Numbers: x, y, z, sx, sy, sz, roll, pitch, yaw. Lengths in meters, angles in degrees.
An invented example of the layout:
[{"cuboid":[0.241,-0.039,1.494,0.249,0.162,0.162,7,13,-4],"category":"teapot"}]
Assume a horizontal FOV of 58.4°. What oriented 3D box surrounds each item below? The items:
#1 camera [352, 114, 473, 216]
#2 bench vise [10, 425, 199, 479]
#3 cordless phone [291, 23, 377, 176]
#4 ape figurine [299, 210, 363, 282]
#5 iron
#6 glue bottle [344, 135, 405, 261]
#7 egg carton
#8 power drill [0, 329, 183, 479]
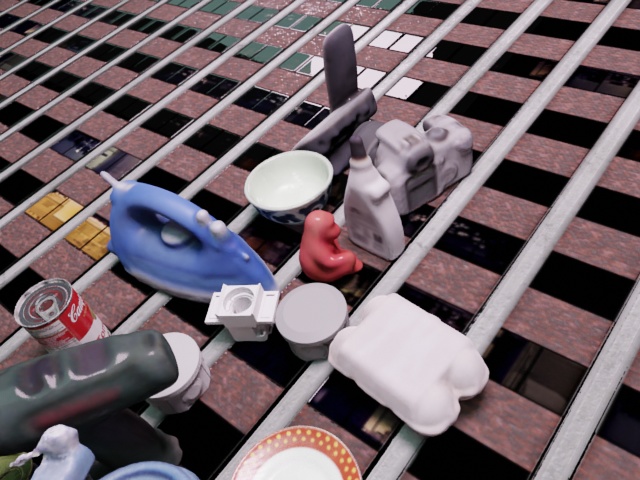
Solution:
[{"cuboid":[0.113,-0.125,0.776,0.143,0.101,0.136,-32,47,-14],"category":"camera"},{"cuboid":[-0.153,0.245,0.423,0.121,0.220,0.207,-16,46,1],"category":"bench vise"},{"cuboid":[0.010,-0.200,0.817,0.093,0.185,0.148,24,58,33],"category":"cordless phone"},{"cuboid":[0.006,0.002,0.694,0.076,0.092,0.077,-14,46,3],"category":"ape figurine"},{"cuboid":[-0.169,-0.010,0.720,0.257,0.142,0.119,17,55,29],"category":"iron"},{"cuboid":[0.057,-0.052,0.674,0.077,0.173,0.037,29,61,35],"category":"glue bottle"},{"cuboid":[0.087,0.122,0.575,0.149,0.069,0.107,30,62,36],"category":"egg carton"},{"cuboid":[-0.222,0.178,0.513,0.230,0.209,0.075,-28,47,-11],"category":"power drill"}]
